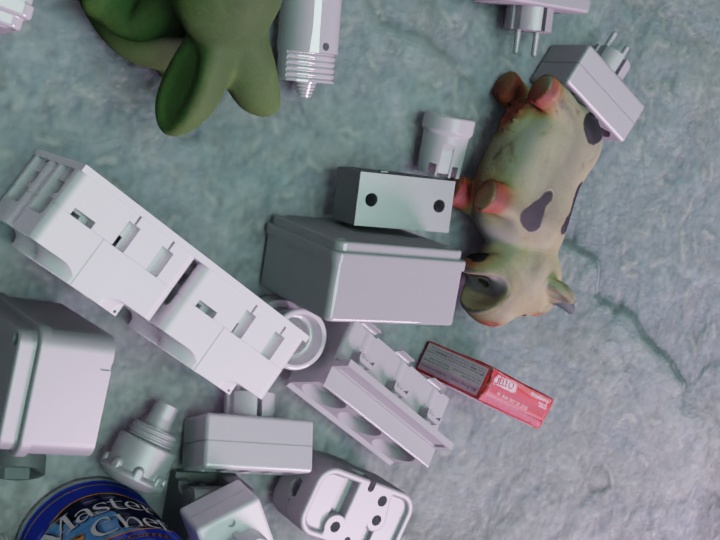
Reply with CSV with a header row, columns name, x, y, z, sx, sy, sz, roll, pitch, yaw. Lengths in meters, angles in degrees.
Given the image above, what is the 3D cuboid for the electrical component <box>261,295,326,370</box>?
name,x,y,z,sx,sy,sz,roll,pitch,yaw
electrical component,-0.057,0.044,0.778,0.045,0.055,0.045,-7,104,-30

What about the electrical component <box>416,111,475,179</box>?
name,x,y,z,sx,sy,sz,roll,pitch,yaw
electrical component,0.065,-0.097,0.833,0.040,0.040,0.046,5,103,-32

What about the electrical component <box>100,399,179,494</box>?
name,x,y,z,sx,sy,sz,roll,pitch,yaw
electrical component,-0.148,0.121,0.747,0.048,0.048,0.062,34,76,-32

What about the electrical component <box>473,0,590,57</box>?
name,x,y,z,sx,sy,sz,roll,pitch,yaw
electrical component,0.134,-0.207,0.846,0.083,0.047,0.075,0,101,-31

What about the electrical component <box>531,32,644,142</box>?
name,x,y,z,sx,sy,sz,roll,pitch,yaw
electrical component,0.199,-0.162,0.895,0.083,0.047,0.075,38,80,-31

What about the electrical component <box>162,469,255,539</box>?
name,x,y,z,sx,sy,sz,roll,pitch,yaw
electrical component,-0.110,0.195,0.781,0.056,0.050,0.089,8,96,-32

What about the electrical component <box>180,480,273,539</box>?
name,x,y,z,sx,sy,sz,roll,pitch,yaw
electrical component,-0.079,0.191,0.723,0.047,0.077,0.065,-24,111,-22

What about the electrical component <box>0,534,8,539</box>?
name,x,y,z,sx,sy,sz,roll,pitch,yaw
electrical component,-0.241,0.218,0.678,0.061,0.096,0.061,-10,105,-30

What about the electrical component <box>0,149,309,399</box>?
name,x,y,z,sx,sy,sz,roll,pitch,yaw
electrical component,-0.137,0.007,0.692,0.186,0.105,0.060,40,79,-31

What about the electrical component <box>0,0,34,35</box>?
name,x,y,z,sx,sy,sz,roll,pitch,yaw
electrical component,-0.240,-0.173,0.589,0.109,0.109,0.056,17,89,-33

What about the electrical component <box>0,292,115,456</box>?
name,x,y,z,sx,sy,sz,roll,pitch,yaw
electrical component,-0.203,0.062,0.659,0.057,0.113,0.078,10,95,-36

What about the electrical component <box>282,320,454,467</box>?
name,x,y,z,sx,sy,sz,roll,pitch,yaw
electrical component,0.010,0.092,0.820,0.121,0.079,0.063,42,59,-31

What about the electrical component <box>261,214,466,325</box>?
name,x,y,z,sx,sy,sz,roll,pitch,yaw
electrical component,0.000,0.000,0.772,0.109,0.109,0.056,4,101,-32

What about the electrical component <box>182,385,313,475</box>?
name,x,y,z,sx,sy,sz,roll,pitch,yaw
electrical component,-0.081,0.108,0.782,0.083,0.047,0.075,9,74,-28

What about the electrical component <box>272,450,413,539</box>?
name,x,y,z,sx,sy,sz,roll,pitch,yaw
electrical component,-0.016,0.177,0.829,0.095,0.059,0.053,27,86,-33

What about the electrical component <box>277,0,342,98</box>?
name,x,y,z,sx,sy,sz,roll,pitch,yaw
electrical component,-0.036,-0.162,0.754,0.043,0.043,0.081,-1,101,-31
